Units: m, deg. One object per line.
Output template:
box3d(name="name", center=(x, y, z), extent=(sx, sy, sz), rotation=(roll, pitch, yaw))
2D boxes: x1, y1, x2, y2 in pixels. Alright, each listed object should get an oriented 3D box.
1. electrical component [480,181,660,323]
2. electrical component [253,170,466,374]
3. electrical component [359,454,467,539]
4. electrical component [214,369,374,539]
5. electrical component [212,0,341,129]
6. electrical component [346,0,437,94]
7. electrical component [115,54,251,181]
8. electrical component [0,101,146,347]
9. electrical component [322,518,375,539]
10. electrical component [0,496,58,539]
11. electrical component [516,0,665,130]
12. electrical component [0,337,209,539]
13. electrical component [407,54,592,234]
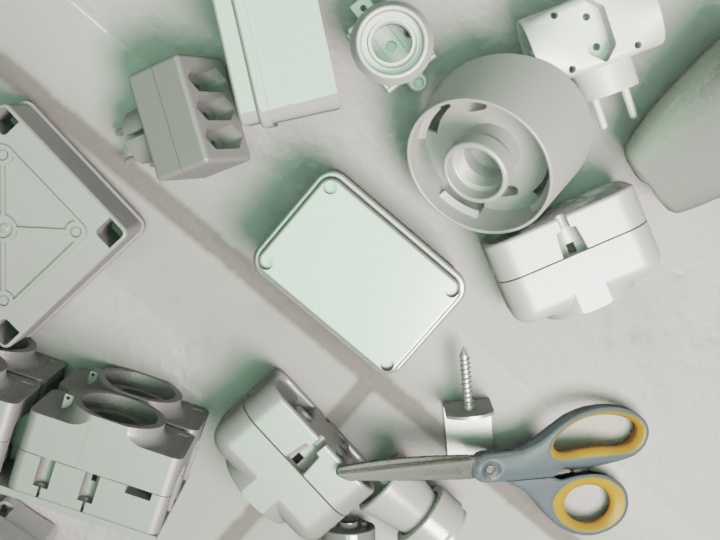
box3d(name="electrical component", center=(0.129, -0.008, 0.655), extent=(0.095, 0.053, 0.059), rotation=(-23, 97, 4))
box3d(name="electrical component", center=(0.000, 0.000, 0.657), extent=(0.113, 0.057, 0.078), rotation=(40, 97, -5))
box3d(name="electrical component", center=(0.034, 0.151, 0.685), extent=(0.055, 0.045, 0.045), rotation=(41, 97, -5))
box3d(name="electrical component", center=(-0.044, 0.119, 0.677), extent=(0.059, 0.053, 0.095), rotation=(-42, 96, 6))
box3d(name="electrical component", center=(-0.051, -0.142, 0.627), extent=(0.057, 0.078, 0.113), rotation=(-12, 98, 0))
box3d(name="electrical component", center=(0.019, -0.133, 0.638), extent=(0.048, 0.055, 0.066), rotation=(-37, 96, 6))
box3d(name="electrical component", center=(-0.117, -0.085, 0.650), extent=(0.077, 0.047, 0.065), rotation=(-17, 89, 29))
box3d(name="electrical component", center=(-0.209, -0.028, 0.657), extent=(0.109, 0.056, 0.108), rotation=(-42, 96, 6))
box3d(name="electrical component", center=(-0.007, 0.194, 0.695), extent=(0.044, 0.044, 0.065), rotation=(0, 94, 1))
box3d(name="electrical component", center=(-0.227, 0.179, 0.684), extent=(0.081, 0.064, 0.042), rotation=(36, 96, -4))
box3d(name="electrical component", center=(0.143, -0.125, 0.643), extent=(0.077, 0.043, 0.079), rotation=(-20, 98, 4))
box3d(name="electrical component", center=(-0.193, 0.088, 0.649), extent=(0.186, 0.105, 0.060), rotation=(19, 98, -2))
box3d(name="electrical component", center=(0.080, -0.073, 0.635), extent=(0.099, 0.064, 0.099), rotation=(17, 132, 20))
